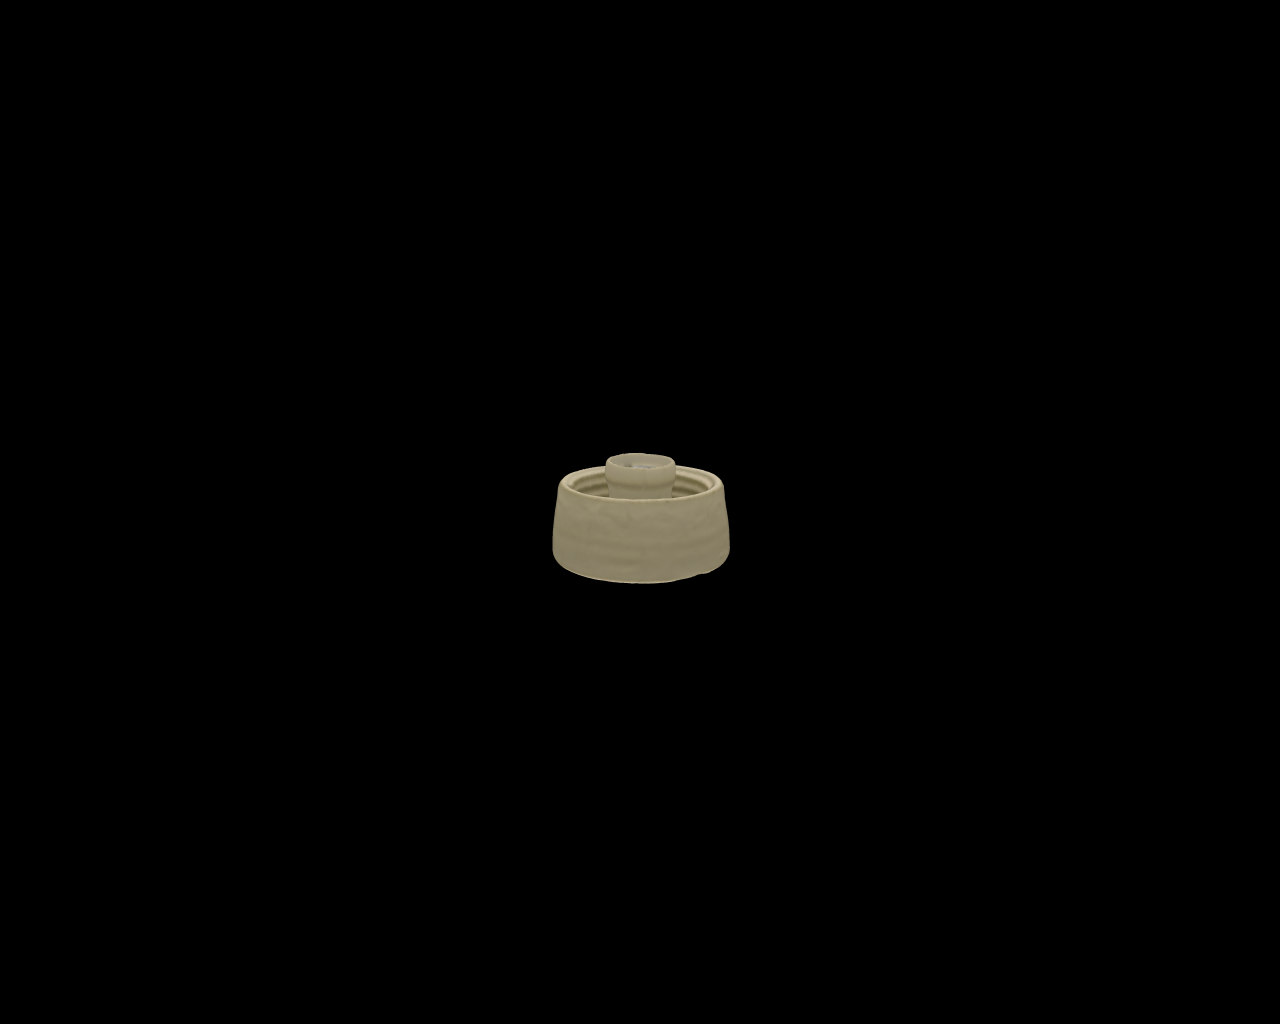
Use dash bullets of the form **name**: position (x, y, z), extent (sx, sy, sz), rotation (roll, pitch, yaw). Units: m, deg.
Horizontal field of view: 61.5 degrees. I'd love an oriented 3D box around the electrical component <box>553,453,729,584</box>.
- **electrical component**: position (0.001, -0.003, 0.650), extent (0.108, 0.060, 0.108), rotation (0, 16, 0)
